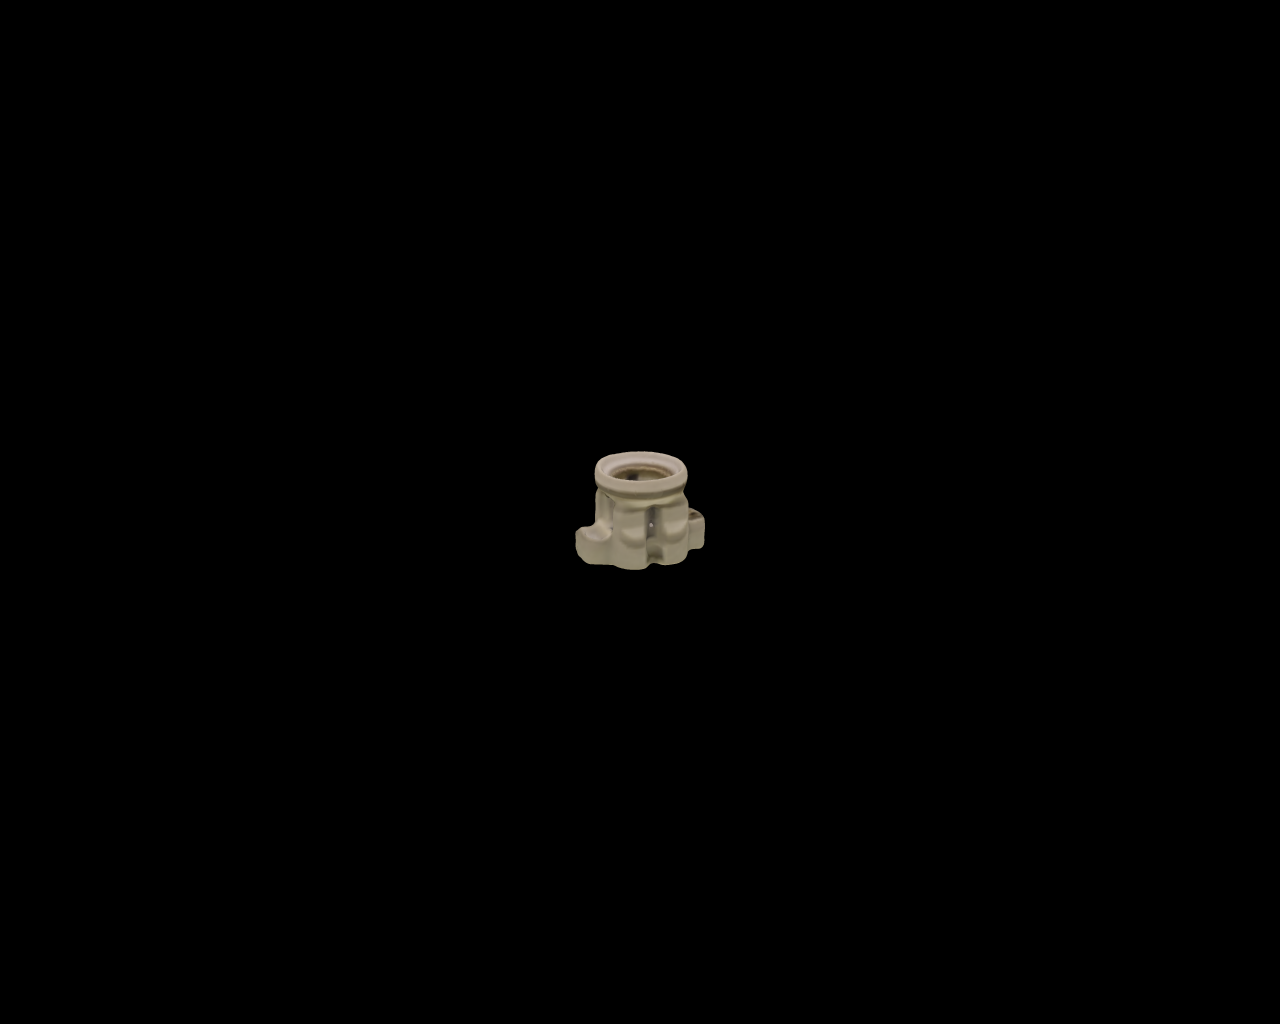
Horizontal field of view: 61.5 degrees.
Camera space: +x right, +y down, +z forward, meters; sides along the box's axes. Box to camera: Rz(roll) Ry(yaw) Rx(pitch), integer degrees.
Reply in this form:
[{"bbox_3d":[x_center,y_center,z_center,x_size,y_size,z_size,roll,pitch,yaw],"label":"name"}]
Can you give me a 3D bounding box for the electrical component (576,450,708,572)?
[{"bbox_3d":[0.001,-0.003,0.650,0.078,0.056,0.058,-8,24,-18],"label":"electrical component"}]
